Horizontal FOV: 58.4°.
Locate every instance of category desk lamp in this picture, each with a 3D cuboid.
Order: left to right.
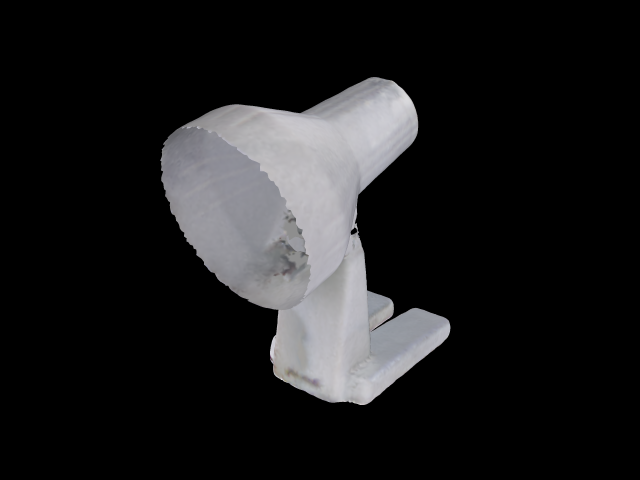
[{"bbox_3d":[0.004,0.001,0.400,0.117,0.214,0.204,17,28,37],"label":"desk lamp"}]
